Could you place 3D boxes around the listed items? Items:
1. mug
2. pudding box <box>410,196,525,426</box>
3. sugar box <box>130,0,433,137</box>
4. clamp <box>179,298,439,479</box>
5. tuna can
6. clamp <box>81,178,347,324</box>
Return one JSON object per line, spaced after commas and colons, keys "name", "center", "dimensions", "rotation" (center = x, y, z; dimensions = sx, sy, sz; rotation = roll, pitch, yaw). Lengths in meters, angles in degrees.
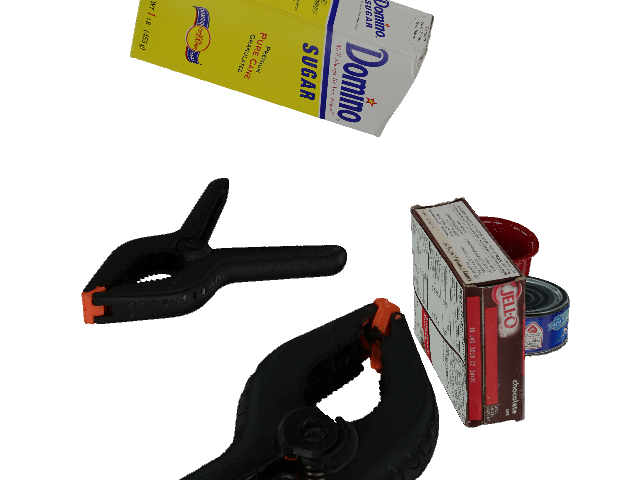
{"name": "mug", "center": [0.168, 0.027, 1.102], "dimensions": [0.093, 0.081, 0.117], "rotation": [-5, 31, -14]}
{"name": "pudding box", "center": [0.083, 0.038, 0.609], "dimensions": [0.039, 0.090, 0.113], "rotation": [-8, 26, -9]}
{"name": "sugar box", "center": [-0.027, -0.129, 0.679], "dimensions": [0.176, 0.048, 0.093], "rotation": [19, -30, -6]}
{"name": "clamp", "center": [0.004, 0.090, 0.396], "dimensions": [0.120, 0.039, 0.171], "rotation": [27, 50, 19]}
{"name": "tuna can", "center": [0.144, 0.055, 0.805], "dimensions": [0.086, 0.034, 0.086], "rotation": [0, 19, 0]}
{"name": "clamp", "center": [-0.107, 0.011, 0.871], "dimensions": [0.209, 0.036, 0.165], "rotation": [-20, 38, -31]}
